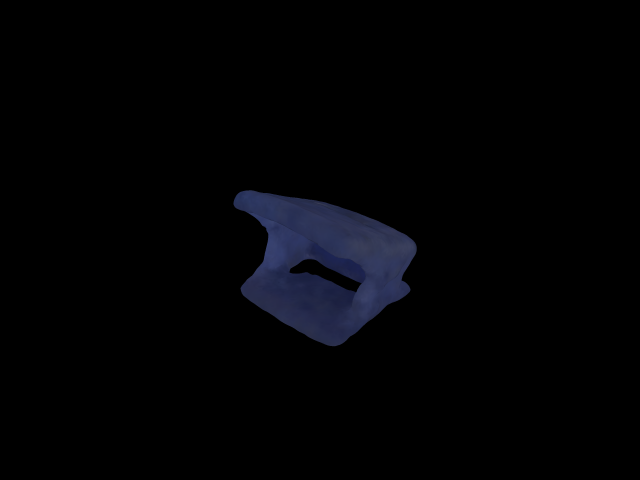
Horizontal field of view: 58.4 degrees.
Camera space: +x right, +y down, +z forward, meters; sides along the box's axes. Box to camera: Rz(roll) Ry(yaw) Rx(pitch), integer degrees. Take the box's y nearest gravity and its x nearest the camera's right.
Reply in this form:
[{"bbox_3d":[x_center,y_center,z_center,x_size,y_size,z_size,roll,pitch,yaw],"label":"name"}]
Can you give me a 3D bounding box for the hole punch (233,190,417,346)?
[{"bbox_3d":[0.004,0.001,0.400,0.108,0.091,0.101,24,38,35],"label":"hole punch"}]
